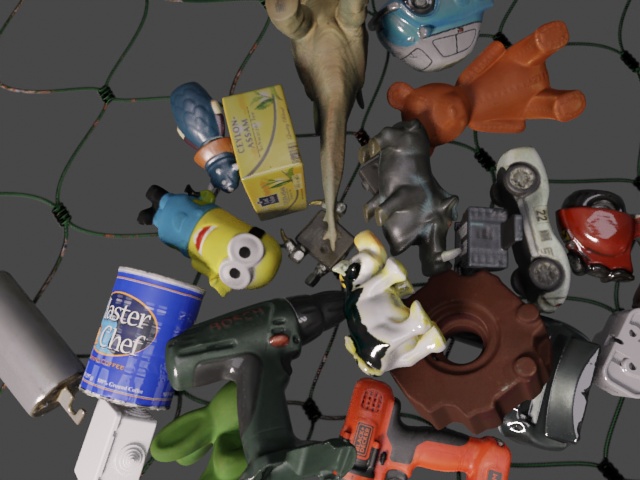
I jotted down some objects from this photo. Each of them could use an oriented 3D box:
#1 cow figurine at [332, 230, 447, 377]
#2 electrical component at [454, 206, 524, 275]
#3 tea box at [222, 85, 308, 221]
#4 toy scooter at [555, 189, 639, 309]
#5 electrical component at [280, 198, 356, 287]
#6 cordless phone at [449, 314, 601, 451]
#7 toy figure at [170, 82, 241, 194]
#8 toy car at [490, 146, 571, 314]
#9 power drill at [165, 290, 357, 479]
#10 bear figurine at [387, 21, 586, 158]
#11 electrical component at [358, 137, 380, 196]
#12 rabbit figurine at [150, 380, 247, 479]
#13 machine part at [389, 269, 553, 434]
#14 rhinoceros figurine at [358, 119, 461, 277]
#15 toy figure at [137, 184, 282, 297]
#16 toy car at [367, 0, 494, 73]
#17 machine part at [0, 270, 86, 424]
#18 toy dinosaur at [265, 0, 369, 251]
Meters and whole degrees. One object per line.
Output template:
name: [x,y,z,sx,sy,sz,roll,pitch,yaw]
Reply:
cow figurine: [0.059,0.066,0.592,0.098,0.068,0.167,-34,44,7]
electrical component: [0.192,0.001,0.622,0.048,0.119,0.075,3,80,1]
tea box: [-0.058,-0.093,0.624,0.068,0.169,0.098,-15,76,-2]
toy scooter: [0.366,0.021,0.637,0.184,0.075,0.135,14,79,0]
electrical component: [0.000,-0.002,0.666,0.102,0.045,0.078,-42,78,-7]
cordless phone: [0.209,0.147,0.620,0.184,0.088,0.146,17,79,17]
toy figure: [-0.140,-0.129,0.692,0.058,0.064,0.154,-22,81,-42]
toy car: [0.253,-0.012,0.646,0.056,0.073,0.201,-10,77,0]
power drill: [-0.034,0.145,0.561,0.232,0.085,0.207,-8,50,-21]
bear figurine: [0.194,-0.174,0.659,0.196,0.132,0.120,-20,101,-9]
electrical component: [0.082,-0.086,0.692,0.063,0.021,0.094,-32,85,-5]
rabbit figurine: [-0.096,0.235,0.598,0.159,0.121,0.170,-3,59,7]
machine part: [0.153,0.114,0.582,0.179,0.056,0.179,-15,50,18]
rhinoceros figurine: [0.110,-0.048,0.648,0.112,0.073,0.190,-13,90,-11]
toy figure: [-0.129,-0.006,0.653,0.180,0.089,0.082,29,123,16]
toy car: [0.150,-0.273,0.702,0.162,0.109,0.102,-17,100,-14]
machine part: [-0.354,0.120,0.633,0.079,0.079,0.243,-43,81,-8]
toy dinosaur: [0.012,-0.229,0.634,0.105,0.198,0.471,0,67,11]
